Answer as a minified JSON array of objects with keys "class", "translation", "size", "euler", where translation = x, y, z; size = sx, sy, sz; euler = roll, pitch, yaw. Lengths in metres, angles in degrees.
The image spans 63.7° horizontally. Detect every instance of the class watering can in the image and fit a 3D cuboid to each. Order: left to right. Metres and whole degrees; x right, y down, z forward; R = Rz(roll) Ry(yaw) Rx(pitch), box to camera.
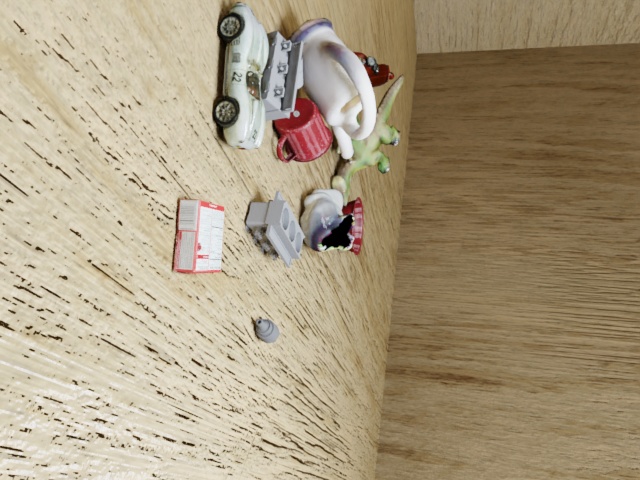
[{"class":"watering can","translation":[0.024,-0.280,0.988],"size":[0.225,0.104,0.344],"euler":[58,-8,6]}]

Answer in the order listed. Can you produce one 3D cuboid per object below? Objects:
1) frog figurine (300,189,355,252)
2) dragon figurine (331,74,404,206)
[{"class":"frog figurine","translation":[0.003,-0.056,1.110],"size":[0.163,0.123,0.134],"euler":[58,0,40]},{"class":"dragon figurine","translation":[0.122,-0.285,1.360],"size":[0.242,0.123,0.411],"euler":[19,88,-69]}]
